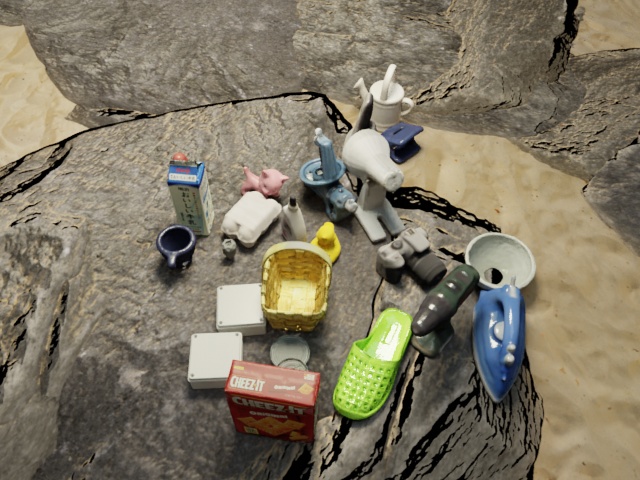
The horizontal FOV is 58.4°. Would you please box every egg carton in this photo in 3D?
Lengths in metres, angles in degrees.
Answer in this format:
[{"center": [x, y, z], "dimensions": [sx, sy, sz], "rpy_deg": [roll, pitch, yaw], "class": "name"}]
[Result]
[{"center": [-0.173, -0.055, 1.446], "dimensions": [0.107, 0.069, 0.150], "rpy_deg": [27, 58, 17], "class": "egg carton"}]

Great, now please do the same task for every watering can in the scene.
[{"center": [0.182, -0.413, 1.640], "dimensions": [0.173, 0.194, 0.101], "rpy_deg": [1, 54, -1], "class": "watering can"}]

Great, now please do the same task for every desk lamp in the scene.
[{"center": [0.143, -0.141, 1.429], "dimensions": [0.118, 0.214, 0.203], "rpy_deg": [-20, 57, -15], "class": "desk lamp"}]

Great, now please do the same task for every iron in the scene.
[{"center": [0.399, 0.206, 1.231], "dimensions": [0.118, 0.141, 0.258], "rpy_deg": [9, 54, 5], "class": "iron"}]

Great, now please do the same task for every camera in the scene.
[{"center": [0.226, 0.048, 1.365], "dimensions": [0.143, 0.101, 0.136], "rpy_deg": [-30, 60, -21], "class": "camera"}]

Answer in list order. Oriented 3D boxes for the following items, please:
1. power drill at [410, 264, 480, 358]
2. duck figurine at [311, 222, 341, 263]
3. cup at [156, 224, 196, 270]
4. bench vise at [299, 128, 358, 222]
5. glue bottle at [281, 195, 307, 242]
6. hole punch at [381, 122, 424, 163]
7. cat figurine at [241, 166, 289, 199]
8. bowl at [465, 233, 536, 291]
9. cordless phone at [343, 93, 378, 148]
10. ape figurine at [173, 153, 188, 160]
[{"center": [0.253, 0.162, 1.217], "dimensions": [0.075, 0.208, 0.230], "rpy_deg": [33, 60, 21], "class": "power drill"}, {"center": [0.013, 0.005, 1.398], "dimensions": [0.077, 0.086, 0.104], "rpy_deg": [11, 55, 7], "class": "duck figurine"}, {"center": [-0.336, 0.035, 1.360], "dimensions": [0.091, 0.095, 0.117], "rpy_deg": [1, 54, -1], "class": "cup"}, {"center": [0.035, -0.168, 1.441], "dimensions": [0.207, 0.220, 0.122], "rpy_deg": [33, 60, 21], "class": "bench vise"}, {"center": [-0.065, -0.051, 1.382], "dimensions": [0.037, 0.173, 0.078], "rpy_deg": [-31, 60, -21], "class": "glue bottle"}, {"center": [0.223, -0.288, 1.614], "dimensions": [0.109, 0.091, 0.101], "rpy_deg": [-37, 63, -25], "class": "hole punch"}, {"center": [-0.145, -0.153, 1.488], "dimensions": [0.127, 0.118, 0.067], "rpy_deg": [25, 57, 16], "class": "cat figurine"}, {"center": [0.424, 0.068, 1.373], "dimensions": [0.167, 0.075, 0.167], "rpy_deg": [1, 54, -1], "class": "bowl"}, {"center": [0.112, -0.295, 1.557], "dimensions": [0.094, 0.185, 0.147], "rpy_deg": [5, 54, 2], "class": "cordless phone"}, {"center": [-0.368, -0.195, 1.527], "dimensions": [0.077, 0.092, 0.076], "rpy_deg": [29, 59, 18], "class": "ape figurine"}]
